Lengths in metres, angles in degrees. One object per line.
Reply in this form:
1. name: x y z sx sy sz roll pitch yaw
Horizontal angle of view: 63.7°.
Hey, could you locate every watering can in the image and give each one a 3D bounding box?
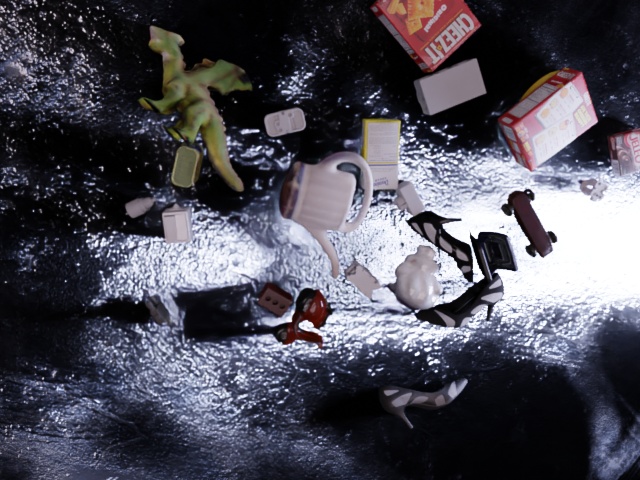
1. watering can: 0.004 -0.066 1.303 0.224 0.106 0.342 13 112 -8

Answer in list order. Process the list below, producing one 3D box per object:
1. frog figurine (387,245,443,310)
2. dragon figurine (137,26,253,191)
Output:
1. frog figurine: 0.266 0.100 1.361 0.138 0.124 0.157 33 111 6
2. dragon figurine: -0.257 -0.322 1.182 0.409 0.121 0.246 44 71 -4
